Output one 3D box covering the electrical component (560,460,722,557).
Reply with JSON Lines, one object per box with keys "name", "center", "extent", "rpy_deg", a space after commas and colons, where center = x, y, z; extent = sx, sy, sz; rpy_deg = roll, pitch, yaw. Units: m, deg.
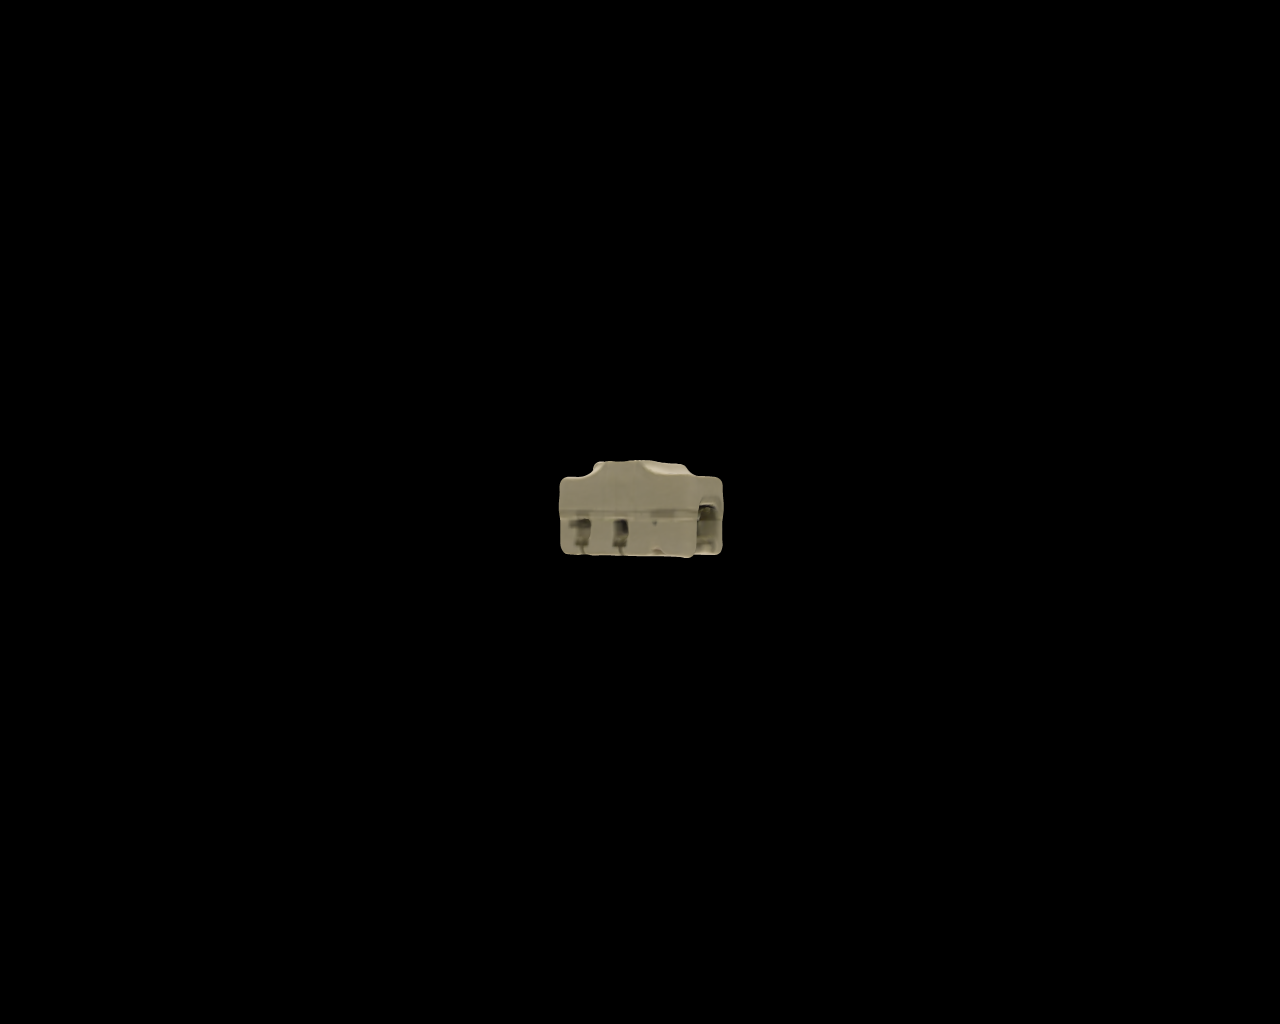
{"name": "electrical component", "center": [0.001, -0.003, 0.650], "extent": [0.089, 0.055, 0.050], "rpy_deg": [0, 0, 28]}
